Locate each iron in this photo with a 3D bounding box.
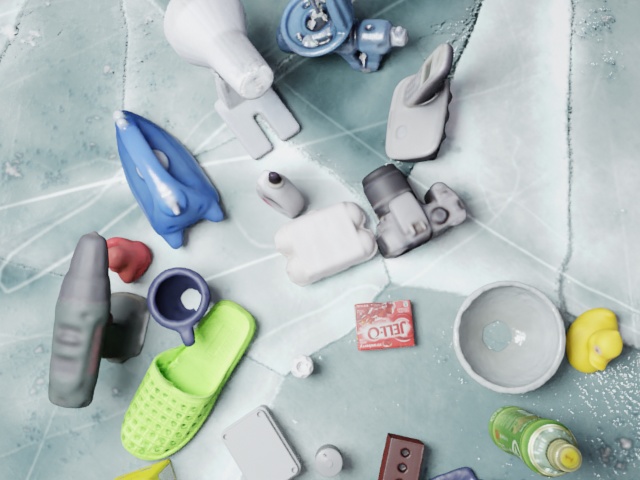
[{"bbox_3d":[-0.261,-0.120,0.881,0.118,0.141,0.258,-34,83,-5],"label":"iron"}]

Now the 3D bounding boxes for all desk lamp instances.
[{"bbox_3d":[-0.125,-0.255,0.867,0.118,0.213,0.203,-37,83,-5],"label":"desk lamp"}]

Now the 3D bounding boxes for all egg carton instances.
[{"bbox_3d":[0.008,0.003,0.899,0.150,0.069,0.107,-23,82,-4],"label":"egg carton"}]

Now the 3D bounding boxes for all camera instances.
[{"bbox_3d":[0.137,-0.058,0.893,0.143,0.101,0.137,-28,82,-4],"label":"camera"}]

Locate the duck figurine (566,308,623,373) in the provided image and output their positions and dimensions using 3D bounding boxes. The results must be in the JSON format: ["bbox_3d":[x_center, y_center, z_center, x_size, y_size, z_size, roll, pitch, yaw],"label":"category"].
[{"bbox_3d":[0.426,0.152,0.868,0.077,0.086,0.105,25,82,4],"label":"duck figurine"}]

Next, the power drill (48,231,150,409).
[{"bbox_3d":[-0.311,0.114,0.811,0.075,0.208,0.230,9,81,2],"label":"power drill"}]

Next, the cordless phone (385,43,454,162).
[{"bbox_3d":[0.158,-0.205,0.873,0.094,0.185,0.148,7,81,1],"label":"cordless phone"}]

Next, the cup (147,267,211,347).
[{"bbox_3d":[-0.202,0.103,0.870,0.091,0.095,0.118,-16,81,-2],"label":"cup"}]

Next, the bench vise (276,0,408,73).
[{"bbox_3d":[0.031,-0.351,0.879,0.207,0.220,0.121,-8,81,-1],"label":"bench vise"}]

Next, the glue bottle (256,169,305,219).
[{"bbox_3d":[-0.064,-0.076,0.859,0.078,0.173,0.037,30,82,5],"label":"glue bottle"}]

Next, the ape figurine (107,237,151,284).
[{"bbox_3d":[-0.306,0.028,0.883,0.076,0.092,0.078,-12,81,-2],"label":"ape figurine"}]

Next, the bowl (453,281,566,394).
[{"bbox_3d":[0.279,0.147,0.874,0.167,0.075,0.167,0,81,0],"label":"bowl"}]

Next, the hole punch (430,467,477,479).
[{"bbox_3d":[0.202,0.396,0.826,0.108,0.091,0.101,-21,82,-3],"label":"hole punch"}]
